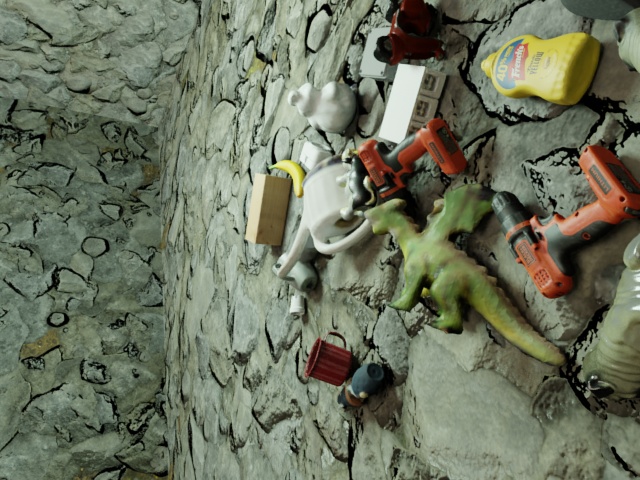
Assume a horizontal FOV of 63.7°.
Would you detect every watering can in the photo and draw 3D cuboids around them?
[{"bbox_3d":[0.004,-0.061,1.221,0.343,0.103,0.229,-31,56,32],"label":"watering can"}]

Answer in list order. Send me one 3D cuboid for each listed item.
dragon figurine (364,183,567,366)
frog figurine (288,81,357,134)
[{"bbox_3d":[0.228,0.021,0.849,0.412,0.121,0.242,17,93,44],"label":"dragon figurine"},{"bbox_3d":[0.007,-0.331,1.258,0.135,0.159,0.125,-41,52,51],"label":"frog figurine"}]
